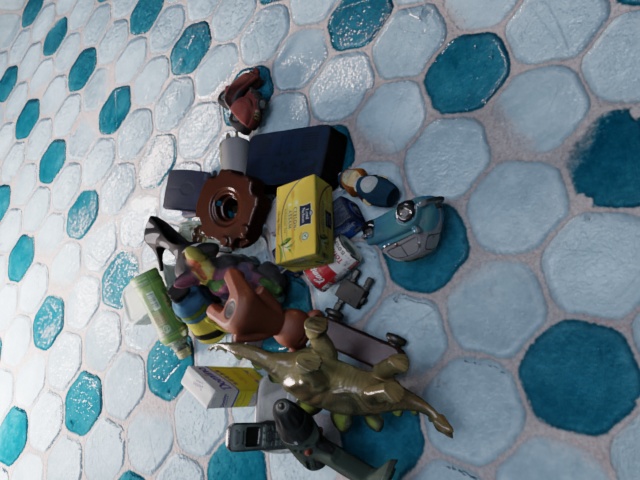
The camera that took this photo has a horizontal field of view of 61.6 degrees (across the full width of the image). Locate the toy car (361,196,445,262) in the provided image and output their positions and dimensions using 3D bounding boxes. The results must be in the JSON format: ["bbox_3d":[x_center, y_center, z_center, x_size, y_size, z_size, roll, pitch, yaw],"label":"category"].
[{"bbox_3d":[0.159,-0.012,0.974,0.162,0.109,0.103,-30,78,35],"label":"toy car"}]

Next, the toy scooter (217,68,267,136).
[{"bbox_3d":[-0.181,-0.352,1.333,0.135,0.075,0.184,-44,51,15],"label":"toy scooter"}]

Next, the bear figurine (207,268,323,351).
[{"bbox_3d":[-0.103,0.149,1.067,0.132,0.195,0.120,35,102,53],"label":"bear figurine"}]

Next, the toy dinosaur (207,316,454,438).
[{"bbox_3d":[-0.001,0.237,0.924,0.472,0.198,0.105,20,45,19],"label":"toy dinosaur"}]

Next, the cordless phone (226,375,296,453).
[{"bbox_3d":[-0.105,0.323,1.004,0.089,0.184,0.146,-9,71,37],"label":"cordless phone"}]

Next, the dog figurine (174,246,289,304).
[{"bbox_3d":[-0.194,0.078,1.121,0.192,0.219,0.108,19,91,38],"label":"dog figurine"}]

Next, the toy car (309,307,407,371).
[{"bbox_3d":[0.068,0.194,1.003,0.202,0.053,0.089,17,82,33],"label":"toy car"}]

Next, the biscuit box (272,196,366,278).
[{"bbox_3d":[-0.002,-0.003,1.108,0.203,0.059,0.063,-37,56,21],"label":"biscuit box"}]

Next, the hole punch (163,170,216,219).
[{"bbox_3d":[-0.327,-0.119,1.356,0.116,0.092,0.142,-3,71,31],"label":"hole punch"}]

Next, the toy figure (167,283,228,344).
[{"bbox_3d":[-0.267,0.158,1.176,0.089,0.180,0.082,-24,44,15],"label":"toy figure"}]

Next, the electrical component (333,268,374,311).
[{"bbox_3d":[0.064,0.106,1.052,0.063,0.021,0.094,33,96,36],"label":"electrical component"}]

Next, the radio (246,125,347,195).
[{"bbox_3d":[-0.059,-0.174,1.193,0.230,0.073,0.131,0,77,37],"label":"radio"}]

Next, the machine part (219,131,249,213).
[{"bbox_3d":[-0.197,-0.156,1.281,0.079,0.079,0.243,-23,64,28],"label":"machine part"}]

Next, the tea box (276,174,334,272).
[{"bbox_3d":[-0.030,-0.031,1.053,0.098,0.068,0.169,-18,60,31],"label":"tea box"}]

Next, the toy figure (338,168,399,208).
[{"bbox_3d":[0.089,-0.111,1.081,0.064,0.057,0.155,-38,45,-27],"label":"toy figure"}]

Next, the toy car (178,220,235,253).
[{"bbox_3d":[-0.274,-0.009,1.302,0.202,0.056,0.073,2,78,36],"label":"toy car"}]

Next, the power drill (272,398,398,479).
[{"bbox_3d":[0.022,0.358,0.899,0.208,0.231,0.086,17,57,19],"label":"power drill"}]

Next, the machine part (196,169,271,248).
[{"bbox_3d":[-0.194,-0.070,1.182,0.180,0.056,0.179,-3,84,29],"label":"machine part"}]

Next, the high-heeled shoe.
[{"bbox_3d":[-0.322,-0.011,1.253,0.249,0.086,0.145,-15,78,35],"label":"high-heeled shoe"}]

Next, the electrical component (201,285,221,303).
[{"bbox_3d":[-0.271,0.132,1.249,0.119,0.074,0.048,-49,54,10],"label":"electrical component"}]
